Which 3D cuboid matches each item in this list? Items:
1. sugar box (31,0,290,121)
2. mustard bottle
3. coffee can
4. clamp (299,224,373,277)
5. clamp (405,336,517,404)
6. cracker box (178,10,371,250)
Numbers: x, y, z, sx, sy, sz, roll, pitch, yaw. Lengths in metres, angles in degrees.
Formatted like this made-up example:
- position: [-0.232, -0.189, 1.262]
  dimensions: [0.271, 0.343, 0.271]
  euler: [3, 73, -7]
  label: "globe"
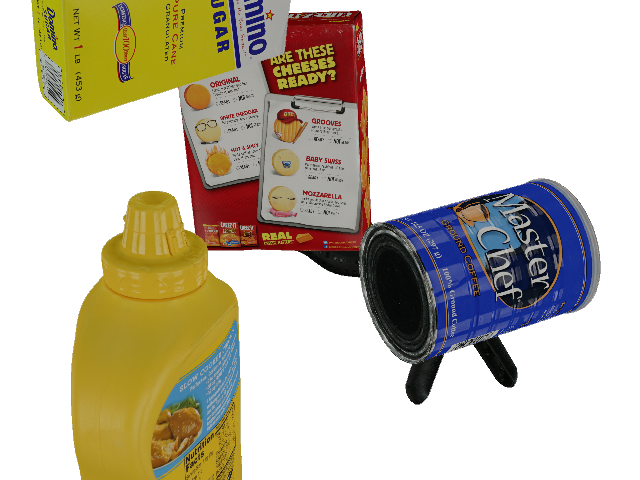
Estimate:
- position: [-0.097, -0.146, 0.689]
  dimensions: [0.175, 0.093, 0.048]
  euler: [-23, 48, -32]
  label: "sugar box"
- position: [-0.066, 0.070, 0.445]
  dimensions: [0.058, 0.192, 0.096]
  euler: [12, 28, 19]
  label: "mustard bottle"
- position: [0.113, 0.020, 0.767]
  dimensions: [0.140, 0.103, 0.103]
  euler: [-15, 6, -23]
  label: "coffee can"
- position: [-0.009, -0.005, 1.151]
  dimensions: [0.210, 0.036, 0.164]
  euler: [26, 36, 14]
  label: "clamp"
- position: [0.114, 0.065, 0.963]
  dimensions: [0.120, 0.171, 0.039]
  euler: [-15, 1, -37]
  label: "clamp"
- position: [-0.039, -0.099, 0.985]
  dimensions: [0.164, 0.214, 0.072]
  euler: [0, 23, 9]
  label: "cracker box"
